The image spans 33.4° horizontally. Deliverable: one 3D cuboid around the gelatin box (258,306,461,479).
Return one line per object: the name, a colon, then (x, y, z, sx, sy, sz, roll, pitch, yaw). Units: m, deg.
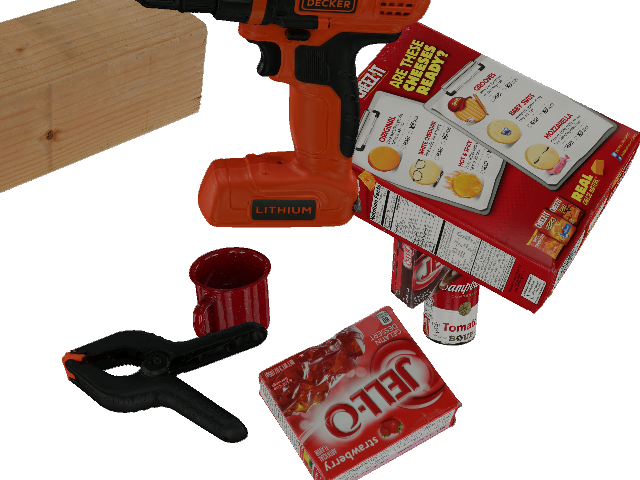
gelatin box: (0.021, 0.087, 0.590, 0.089, 0.073, 0.030, -26, -29, -18)

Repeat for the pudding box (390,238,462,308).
pudding box: (0.125, 0.007, 1.108, 0.113, 0.090, 0.039, -32, 54, -27)

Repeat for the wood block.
wood block: (-0.199, -0.127, 0.855, 0.090, 0.091, 0.205, 37, 46, 27)

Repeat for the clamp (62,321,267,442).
clamp: (-0.127, 0.105, 0.900, 0.171, 0.039, 0.120, 12, 39, 10)

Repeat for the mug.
mug: (-0.106, 0.072, 1.218, 0.093, 0.081, 0.117, 13, 35, 25)

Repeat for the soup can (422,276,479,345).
soup can: (0.163, 0.071, 1.332, 0.068, 0.102, 0.068, 1, 24, -1)

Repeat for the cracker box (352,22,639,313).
cracker box: (0.118, -0.062, 0.840, 0.214, 0.164, 0.072, 29, -32, 16)

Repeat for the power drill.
power drill: (-0.033, -0.097, 0.659, 0.184, 0.188, 0.057, 1, 37, -11)
